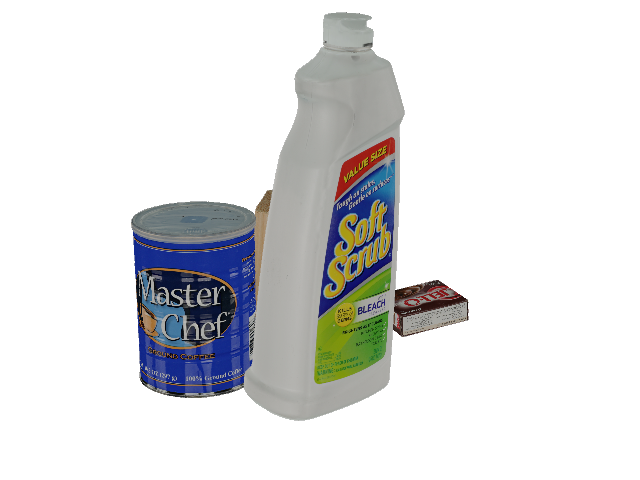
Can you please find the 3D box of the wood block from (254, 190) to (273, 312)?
[{"bbox_3d":[-0.046,0.046,1.449,0.090,0.206,0.090,9,22,6],"label":"wood block"}]

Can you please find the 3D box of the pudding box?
[{"bbox_3d":[0.147,0.098,1.565,0.113,0.039,0.090,-14,21,-19],"label":"pudding box"}]

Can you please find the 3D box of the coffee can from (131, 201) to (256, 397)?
[{"bbox_3d":[-0.105,0.047,0.901,0.103,0.140,0.103,0,17,0],"label":"coffee can"}]

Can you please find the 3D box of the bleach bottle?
[{"bbox_3d":[0.005,-0.017,0.684,0.102,0.251,0.068,-14,25,-39],"label":"bleach bottle"}]
